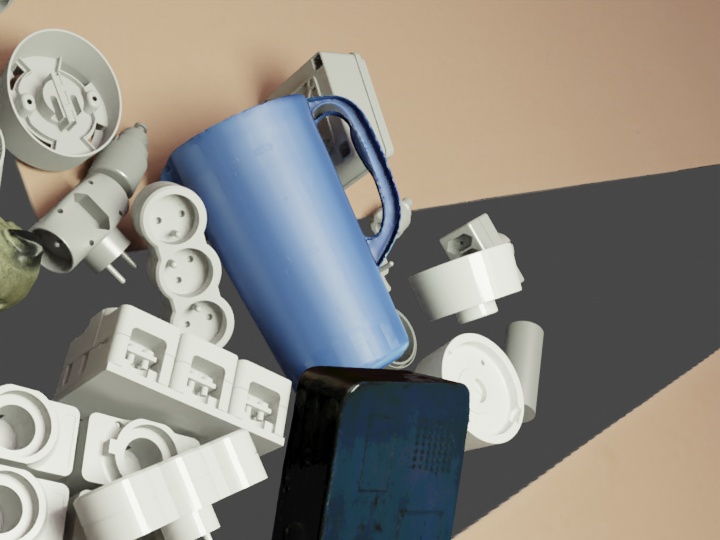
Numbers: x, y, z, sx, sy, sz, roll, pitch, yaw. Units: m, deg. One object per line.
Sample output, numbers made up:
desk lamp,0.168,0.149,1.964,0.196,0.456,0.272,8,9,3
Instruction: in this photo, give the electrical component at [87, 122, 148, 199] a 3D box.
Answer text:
electrical component,-0.195,-0.092,0.887,0.040,0.040,0.078,37,47,-23

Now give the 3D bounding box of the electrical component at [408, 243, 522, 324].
electrical component,0.108,0.019,1.064,0.108,0.108,0.060,-15,85,-46

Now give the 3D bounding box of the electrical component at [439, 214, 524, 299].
electrical component,0.140,-0.017,1.154,0.076,0.047,0.083,-29,89,-47

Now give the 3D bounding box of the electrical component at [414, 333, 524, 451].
electrical component,0.098,0.121,1.028,0.108,0.060,0.108,22,55,-34

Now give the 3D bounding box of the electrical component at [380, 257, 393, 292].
electrical component,0.000,0.000,0.992,0.047,0.077,0.065,-36,94,-47

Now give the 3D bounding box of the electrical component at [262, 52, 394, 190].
electrical component,-0.033,-0.133,1.011,0.056,0.109,0.108,-5,71,-42

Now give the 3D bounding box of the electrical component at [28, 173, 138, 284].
electrical component,-0.206,-0.024,0.837,0.079,0.043,0.077,48,43,-14

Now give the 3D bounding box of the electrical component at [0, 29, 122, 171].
electrical component,-0.240,-0.130,0.849,0.099,0.064,0.099,21,55,-34

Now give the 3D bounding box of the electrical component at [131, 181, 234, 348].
electrical component,-0.146,-0.004,0.865,0.052,0.074,0.138,-18,106,-19

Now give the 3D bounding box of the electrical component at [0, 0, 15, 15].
electrical component,-0.322,-0.220,0.791,0.186,0.105,0.060,-35,93,-47

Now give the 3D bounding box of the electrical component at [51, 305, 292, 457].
electrical component,-0.138,0.089,0.805,0.150,0.089,0.061,29,51,-29

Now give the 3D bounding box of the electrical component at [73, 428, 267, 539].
electrical component,-0.117,0.162,0.719,0.138,0.052,0.073,-16,80,-46

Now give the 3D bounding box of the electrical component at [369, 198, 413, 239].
electrical component,0.036,-0.055,1.087,0.035,0.035,0.061,52,40,-8

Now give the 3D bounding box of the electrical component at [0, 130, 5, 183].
electrical component,-0.306,-0.079,0.776,0.099,0.064,0.099,15,53,-21

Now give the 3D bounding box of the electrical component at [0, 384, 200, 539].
electrical component,-0.203,0.150,0.732,0.186,0.060,0.105,22,54,-33
